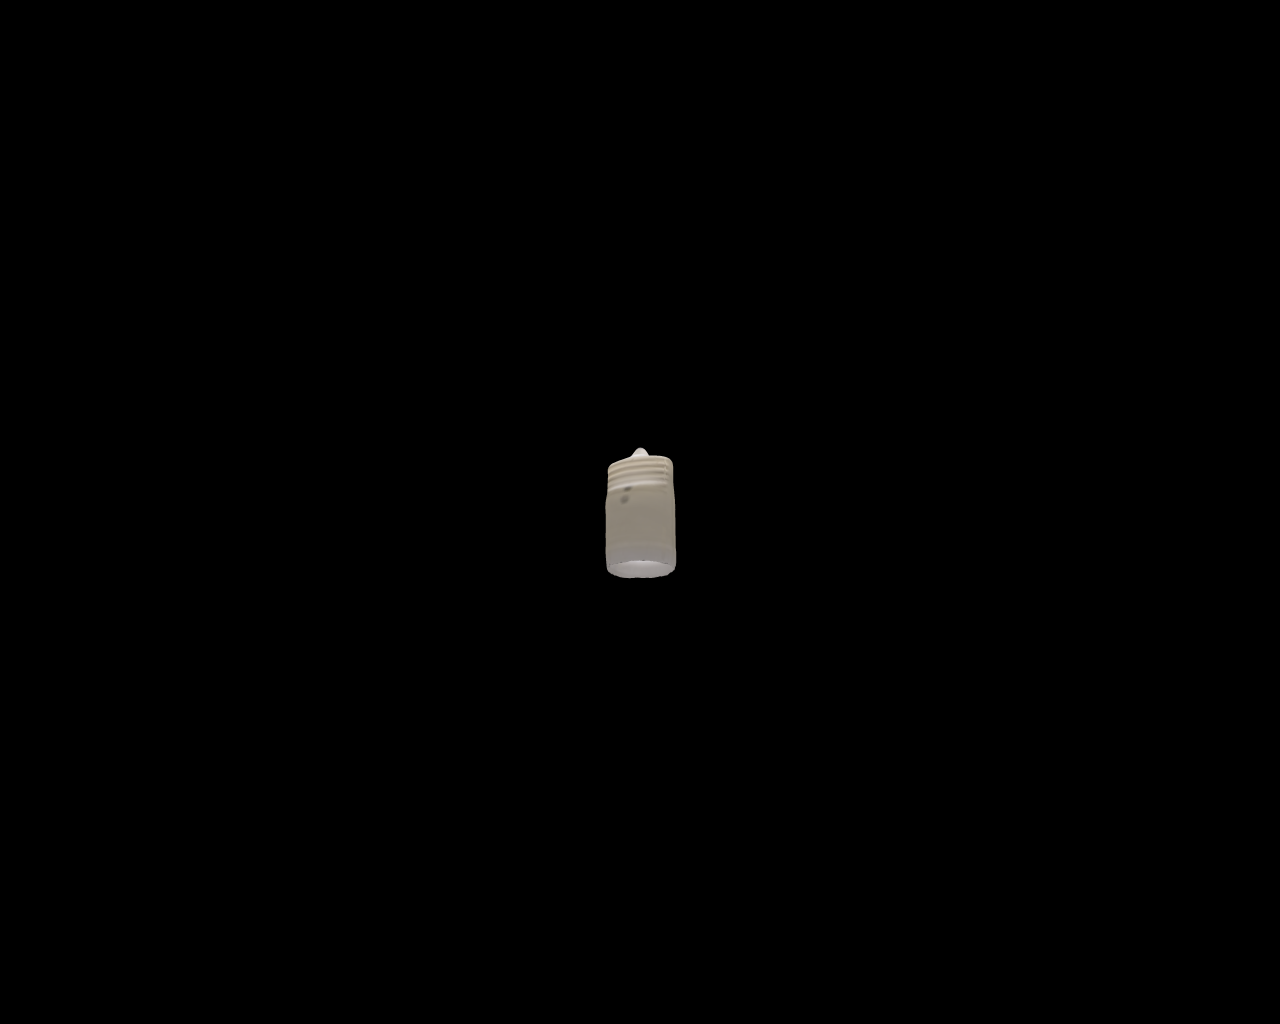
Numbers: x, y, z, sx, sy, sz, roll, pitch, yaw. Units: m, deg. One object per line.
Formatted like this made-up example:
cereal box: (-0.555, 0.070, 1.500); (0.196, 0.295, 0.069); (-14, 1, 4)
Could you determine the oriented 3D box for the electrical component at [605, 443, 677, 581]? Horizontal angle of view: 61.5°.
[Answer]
electrical component: (0.001, -0.003, 0.650); (0.043, 0.081, 0.043); (0, -18, 0)
